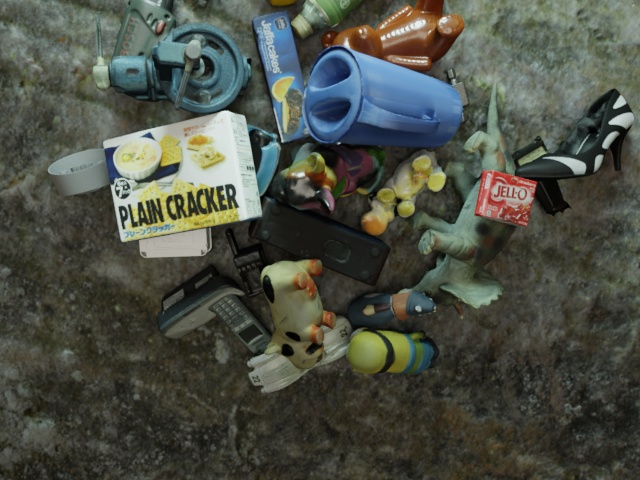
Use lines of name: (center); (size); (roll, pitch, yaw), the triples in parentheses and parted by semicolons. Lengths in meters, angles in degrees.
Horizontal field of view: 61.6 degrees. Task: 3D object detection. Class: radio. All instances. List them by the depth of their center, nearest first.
radio: (-0.002, -0.003, 0.889); (0.230, 0.131, 0.073); (21, 96, -7)

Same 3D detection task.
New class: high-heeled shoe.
high-heeled shoe: (0.421, -0.175, 0.889); (0.249, 0.086, 0.145); (-8, 92, -22)

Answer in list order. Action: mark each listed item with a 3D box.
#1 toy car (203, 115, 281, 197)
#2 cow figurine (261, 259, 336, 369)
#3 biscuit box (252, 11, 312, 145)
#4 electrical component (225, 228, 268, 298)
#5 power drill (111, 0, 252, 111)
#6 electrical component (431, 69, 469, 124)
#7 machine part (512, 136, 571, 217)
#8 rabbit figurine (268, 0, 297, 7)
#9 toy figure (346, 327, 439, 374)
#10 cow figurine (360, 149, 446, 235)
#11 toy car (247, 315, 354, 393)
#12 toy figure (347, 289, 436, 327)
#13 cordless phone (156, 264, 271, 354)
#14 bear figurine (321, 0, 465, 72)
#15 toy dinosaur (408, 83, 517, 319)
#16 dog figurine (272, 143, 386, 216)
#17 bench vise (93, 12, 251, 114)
toy car: (-0.130, -0.136, 0.872); (0.162, 0.103, 0.109); (24, 101, 15)
cow figurine: (-0.044, 0.124, 0.855); (0.127, 0.085, 0.194); (2, 119, 33)
biscuit box: (-0.059, -0.261, 0.877); (0.059, 0.063, 0.202); (-15, 100, -3)
electrical component: (-0.120, 0.032, 0.919); (0.048, 0.075, 0.119); (-18, 97, 0)
power drill: (-0.215, -0.310, 0.852); (0.207, 0.086, 0.232); (30, 98, -12)
electrical component: (0.219, -0.241, 0.918); (0.063, 0.021, 0.094); (-19, 101, 0)
machine part: (0.391, -0.106, 0.945); (0.084, 0.039, 0.138); (-35, 98, -6)
rabbit figurine: (-0.017, -0.463, 0.816); (0.173, 0.162, 0.122); (-25, 88, -17)
toy figure: (0.129, 0.193, 0.935); (0.180, 0.089, 0.082); (11, 75, -26)
cow figurine: (0.133, -0.084, 0.913); (0.068, 0.098, 0.167); (41, 114, -14)
toy car: (-0.032, 0.200, 0.951); (0.202, 0.056, 0.073); (-27, 100, -8)
toy figure: (0.123, 0.116, 0.929); (0.155, 0.064, 0.057); (-16, 103, 26)
cordless phone: (-0.178, 0.150, 0.938); (0.146, 0.089, 0.184); (-34, 119, 2)
bear figurine: (0.107, -0.323, 0.849); (0.196, 0.132, 0.120); (-11, 75, -6)
toy dinosaur: (0.274, -0.045, 0.913); (0.192, 0.131, 0.404); (29, 92, -21)
dog figurine: (0.022, -0.101, 0.832); (0.192, 0.219, 0.108); (-12, 104, -1)
bench vise: (-0.198, -0.234, 0.722); (0.224, 0.241, 0.128); (7, 98, -16)
